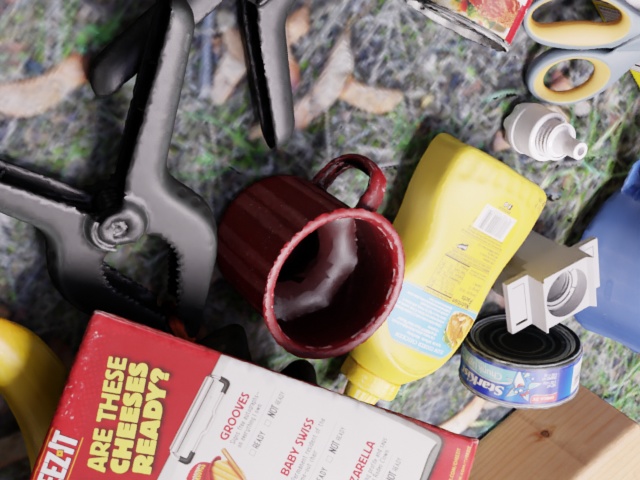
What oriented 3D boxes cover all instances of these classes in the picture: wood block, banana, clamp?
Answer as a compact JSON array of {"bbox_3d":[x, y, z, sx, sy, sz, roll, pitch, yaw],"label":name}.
[{"bbox_3d":[0.151,0.211,0.821,0.206,0.091,0.090,-37,127,-12],"label":"wood block"},{"bbox_3d":[-0.158,0.123,0.605,0.069,0.037,0.198,-33,131,-54],"label":"banana"},{"bbox_3d":[-0.036,-0.131,0.572,0.120,0.039,0.171,23,102,-38],"label":"clamp"},{"bbox_3d":[-0.104,-0.023,0.565,0.164,0.036,0.210,-30,131,2],"label":"clamp"}]

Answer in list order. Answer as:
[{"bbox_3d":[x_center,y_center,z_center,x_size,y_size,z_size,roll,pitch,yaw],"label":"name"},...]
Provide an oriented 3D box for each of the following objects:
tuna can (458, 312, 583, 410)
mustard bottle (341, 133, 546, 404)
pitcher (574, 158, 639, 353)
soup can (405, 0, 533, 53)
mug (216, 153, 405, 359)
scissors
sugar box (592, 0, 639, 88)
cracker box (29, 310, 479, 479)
[{"bbox_3d":[0.142,0.084,0.758,0.086,0.086,0.034,-11,116,-28],"label":"tuna can"},{"bbox_3d":[0.068,0.032,0.703,0.096,0.058,0.192,25,97,-42],"label":"mustard bottle"},{"bbox_3d":[0.304,0.043,0.741,0.149,0.243,0.145,28,91,-44],"label":"pitcher"},{"bbox_3d":[0.103,-0.171,0.624,0.068,0.069,0.102,21,99,-38],"label":"soup can"},{"bbox_3d":[-0.004,0.001,0.627,0.093,0.082,0.117,26,97,-38],"label":"mug"},{"bbox_3d":[0.223,-0.121,0.702,0.201,0.016,0.096,9,132,-8],"label":"scissors"},{"bbox_3d":[0.245,-0.162,0.734,0.093,0.048,0.176,-46,124,-6],"label":"sugar box"},{"bbox_3d":[-0.044,0.150,0.562,0.213,0.072,0.164,19,76,-4],"label":"cracker box"}]
